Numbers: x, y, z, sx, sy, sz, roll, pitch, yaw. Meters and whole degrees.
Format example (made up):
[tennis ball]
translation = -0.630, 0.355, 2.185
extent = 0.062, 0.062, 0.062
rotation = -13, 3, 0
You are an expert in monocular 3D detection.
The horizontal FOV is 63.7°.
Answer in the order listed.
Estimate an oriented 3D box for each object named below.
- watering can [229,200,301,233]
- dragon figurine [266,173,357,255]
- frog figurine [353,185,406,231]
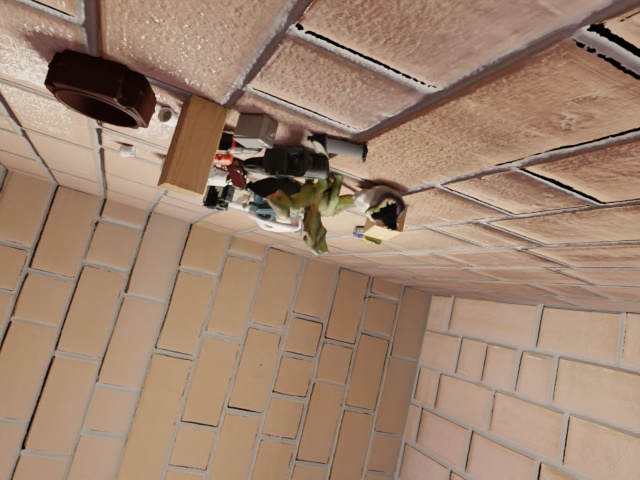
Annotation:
[watering can]
translation = -0.200, -0.101, 2.034
extent = 0.351, 0.103, 0.224
rotation = 25, -166, 39
[dragon figurine]
translation = 0.004, -0.074, 1.476
extent = 0.122, 0.246, 0.406
rotation = -2, 161, 41
[frog figurine]
translation = 0.168, -0.116, 1.486
extent = 0.137, 0.120, 0.163
rotation = 8, -151, -20
